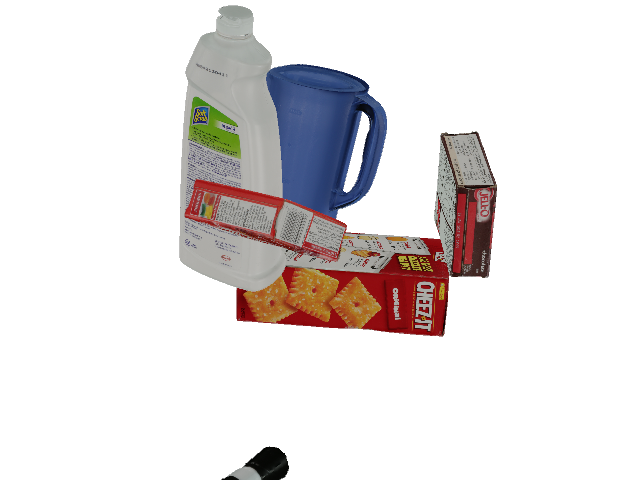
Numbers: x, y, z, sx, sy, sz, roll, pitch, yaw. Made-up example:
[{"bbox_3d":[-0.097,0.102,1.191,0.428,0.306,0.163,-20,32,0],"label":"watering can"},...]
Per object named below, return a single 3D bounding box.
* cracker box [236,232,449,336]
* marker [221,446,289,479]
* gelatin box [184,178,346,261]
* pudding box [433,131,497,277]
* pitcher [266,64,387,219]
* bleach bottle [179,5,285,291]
[{"bbox_3d":[0.030,0.042,1.144,0.214,0.072,0.164,5,15,7],"label":"cracker box"},{"bbox_3d":[-0.053,0.132,0.526,0.020,0.020,0.120,0,15,33],"label":"marker"},{"bbox_3d":[-0.035,-0.012,0.713,0.073,0.030,0.089,15,-3,30],"label":"gelatin box"},{"bbox_3d":[0.127,-0.033,0.939,0.039,0.090,0.113,-1,30,-3],"label":"pudding box"},{"bbox_3d":[-0.014,-0.096,1.371,0.144,0.243,0.149,4,21,-16],"label":"pitcher"},{"bbox_3d":[-0.074,-0.082,0.950,0.103,0.251,0.068,20,35,20],"label":"bleach bottle"}]
